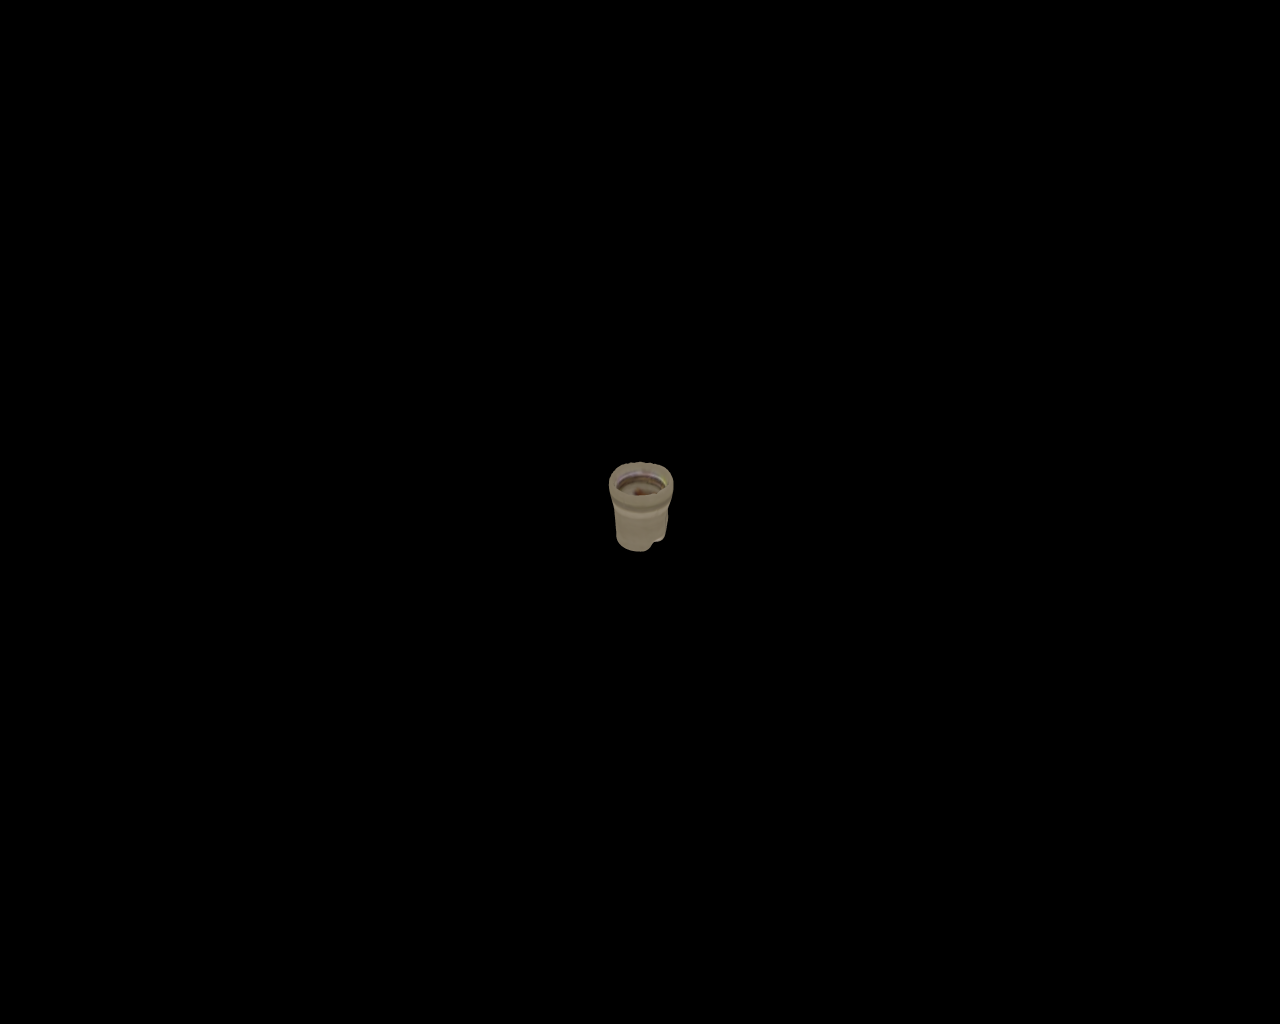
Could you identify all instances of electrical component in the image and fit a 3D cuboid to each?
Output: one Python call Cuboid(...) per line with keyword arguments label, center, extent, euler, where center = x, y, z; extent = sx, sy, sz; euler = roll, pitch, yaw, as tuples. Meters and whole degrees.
Cuboid(label="electrical component", center=(0.001, -0.003, 0.650), extent=(0.040, 0.046, 0.040), euler=(0, 36, 0))
